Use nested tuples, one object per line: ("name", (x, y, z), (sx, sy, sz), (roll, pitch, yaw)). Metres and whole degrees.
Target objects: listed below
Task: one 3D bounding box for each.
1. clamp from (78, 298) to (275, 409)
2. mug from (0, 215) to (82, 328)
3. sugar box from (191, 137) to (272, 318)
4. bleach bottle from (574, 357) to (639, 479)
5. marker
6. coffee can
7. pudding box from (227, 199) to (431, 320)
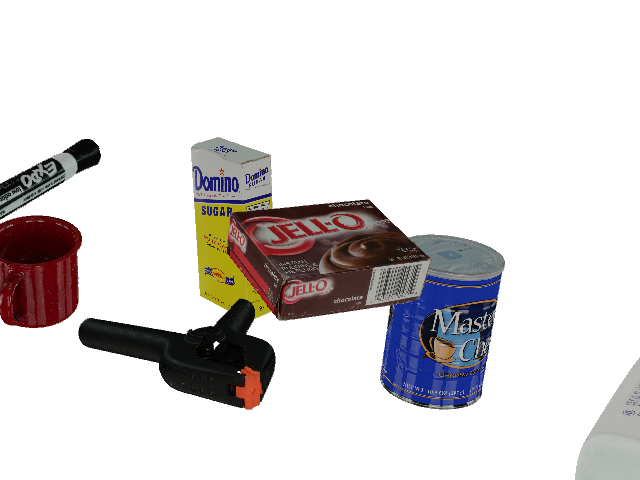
("clamp", (-0.090, 0.090, 0.896), (0.164, 0.036, 0.210), (-10, 16, -33))
("mug", (-0.286, 0.039, 1.055), (0.093, 0.081, 0.117), (9, 32, 5))
("sugar box", (-0.092, -0.013, 1.127), (0.048, 0.176, 0.093), (-21, 29, -36))
("bleach bottle", (0.244, 0.095, 0.655), (0.103, 0.068, 0.250), (18, 29, 28))
("marker", (-0.174, -0.036, 0.651), (0.020, 0.020, 0.121), (0, 24, 28))
("coffee can", (0.116, 0.077, 1.034), (0.103, 0.140, 0.103), (5, 20, -2))
("pudding box", (0.004, 0.011, 0.727), (0.113, 0.039, 0.090), (-5, 32, -28))
